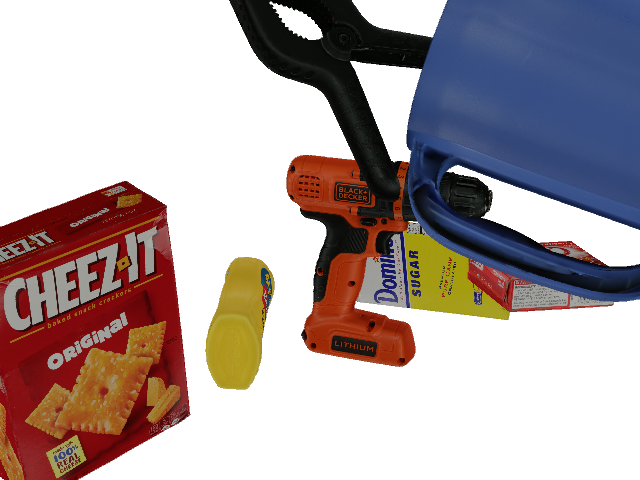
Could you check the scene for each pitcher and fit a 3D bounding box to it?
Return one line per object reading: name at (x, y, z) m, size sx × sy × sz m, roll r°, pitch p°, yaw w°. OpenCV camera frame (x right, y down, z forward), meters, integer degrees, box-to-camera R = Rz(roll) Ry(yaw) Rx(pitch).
pitcher at (0.168, -0.053, 0.520) m, size 0.243 × 0.149 × 0.144 m, roll 24°, pitch 37°, yaw 11°

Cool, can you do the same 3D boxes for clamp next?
clamp at (0.012, -0.133, 0.801) m, size 0.210 × 0.164 × 0.036 m, roll 30°, pitch -30°, yaw -6°

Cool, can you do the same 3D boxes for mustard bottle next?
mustard bottle at (-0.084, 0.073, 1.176) m, size 0.058 × 0.096 × 0.191 m, roll 2°, pitch 28°, yaw 3°

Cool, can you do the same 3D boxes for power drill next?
power drill at (0.057, 0.017, 0.972) m, size 0.184 × 0.188 × 0.057 m, roll 9°, pitch 19°, yaw 15°

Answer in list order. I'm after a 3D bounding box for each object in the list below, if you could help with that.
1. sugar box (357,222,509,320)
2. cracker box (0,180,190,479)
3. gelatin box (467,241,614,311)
sugar box at (0.129, 0.032, 1.194) m, size 0.176 × 0.093 × 0.048 m, roll 5°, pitch 22°, yaw -2°
cracker box at (-0.194, 0.081, 0.858) m, size 0.163 × 0.214 × 0.072 m, roll -25°, pitch 37°, yaw -36°
gelatin box at (0.164, 0.025, 0.798) m, size 0.089 × 0.030 × 0.073 m, roll -2°, pitch 19°, yaw -15°
